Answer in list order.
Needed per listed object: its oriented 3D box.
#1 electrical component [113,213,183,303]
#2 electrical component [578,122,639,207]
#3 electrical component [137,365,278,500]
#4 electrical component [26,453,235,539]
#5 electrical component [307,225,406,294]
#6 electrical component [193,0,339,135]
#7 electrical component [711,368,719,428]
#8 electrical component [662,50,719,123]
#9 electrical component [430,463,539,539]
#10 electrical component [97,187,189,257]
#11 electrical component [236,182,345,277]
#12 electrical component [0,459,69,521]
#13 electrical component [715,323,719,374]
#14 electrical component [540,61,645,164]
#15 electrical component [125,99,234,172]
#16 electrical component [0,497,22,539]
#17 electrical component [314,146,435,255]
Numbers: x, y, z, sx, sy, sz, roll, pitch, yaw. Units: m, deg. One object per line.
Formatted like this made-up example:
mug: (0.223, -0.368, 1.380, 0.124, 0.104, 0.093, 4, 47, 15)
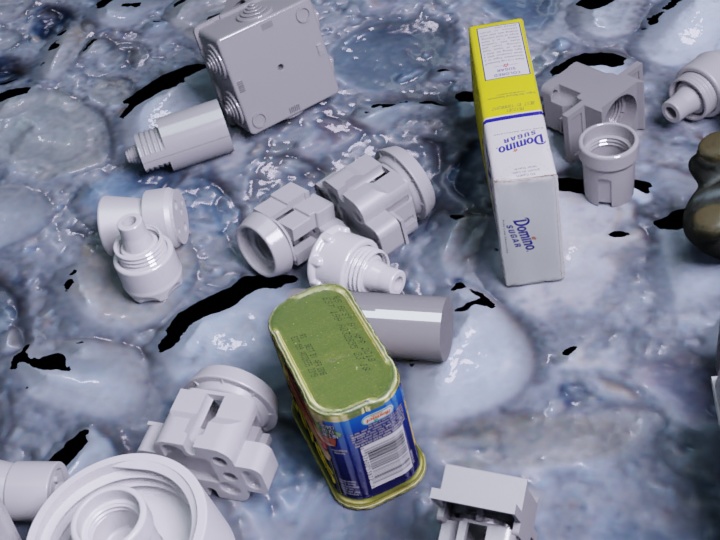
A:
electrical component: (-0.149, -0.011, 0.740, 0.043, 0.062, 0.043, -7, 44, 7)
electrical component: (0.170, -0.071, 0.736, 0.040, 0.046, 0.040, -7, 44, 7)
electrical component: (-0.081, 0.093, 0.622, 0.078, 0.058, 0.057, 6, 50, 19)
electrical component: (-0.125, 0.148, 0.573, 0.108, 0.060, 0.108, -7, 44, 7)
electrical component: (0.000, 0.000, 0.701, 0.062, 0.048, 0.048, 20, 53, 33)
electrical component: (-0.072, -0.166, 0.856, 0.100, 0.099, 0.048, -29, 33, -16)
electrical component: (0.230, 0.119, 0.482, 0.105, 0.060, 0.186, -5, 60, 8)
electrical component: (0.246, -0.129, 0.780, 0.062, 0.043, 0.043, -36, 48, -20)
electrical component: (0.060, 0.135, 0.536, 0.042, 0.081, 0.063, 8, 70, 21)
electrical component: (-0.157, -0.035, 0.779, 0.055, 0.045, 0.045, -7, 44, 6)
electrical component: (-0.052, -0.026, 0.745, 0.066, 0.048, 0.055, 29, 50, 36)
electrical component: (-0.204, 0.129, 0.627, 0.065, 0.044, 0.044, 0, 45, 6)
electrical component: (0.245, 0.052, 0.589, 0.089, 0.050, 0.055, -4, 45, 9)
electrical component: (0.170, -0.120, 0.791, 0.081, 0.042, 0.064, -36, 44, -23)
electrical component: (-0.144, -0.101, 0.845, 0.081, 0.043, 0.043, -19, 44, -6)
electrical component: (-0.234, 0.152, 0.569, 0.100, 0.099, 0.048, -13, 31, 0)
electrical component: (0.014, -0.049, 0.744, 0.057, 0.058, 0.078, -35, 47, -17)
